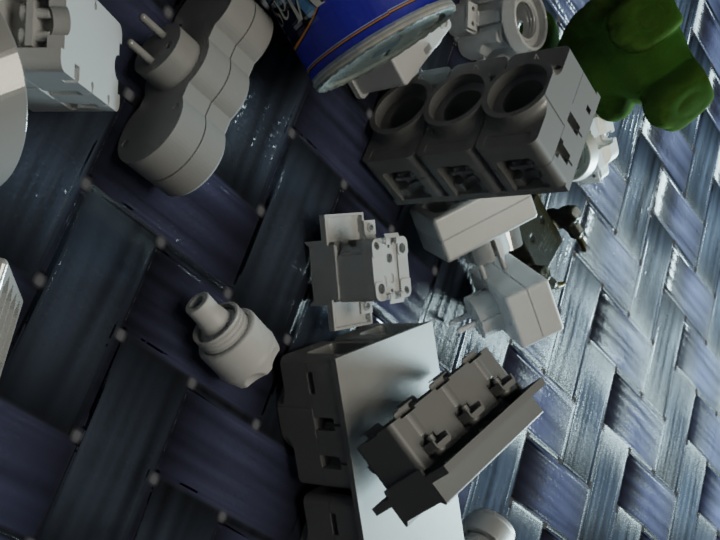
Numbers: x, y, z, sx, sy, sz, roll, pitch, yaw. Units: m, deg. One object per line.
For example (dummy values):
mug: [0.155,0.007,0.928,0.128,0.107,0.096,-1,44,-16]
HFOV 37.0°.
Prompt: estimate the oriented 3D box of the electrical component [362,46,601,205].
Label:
electrical component: [0.085,-0.105,0.785,0.061,0.150,0.089,47,54,-38]

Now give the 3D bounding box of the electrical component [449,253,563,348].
electrical component: [0.109,0.031,0.872,0.076,0.083,0.047,-25,112,-7]

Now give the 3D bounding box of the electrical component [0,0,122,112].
electrical component: [-0.163,-0.114,0.548,0.089,0.056,0.050,47,44,-83]

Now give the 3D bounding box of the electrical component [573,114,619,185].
electrical component: [0.200,-0.114,0.991,0.057,0.058,0.078,-33,112,-48]

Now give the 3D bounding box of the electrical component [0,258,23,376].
electrical component: [-0.206,0.018,0.506,0.076,0.083,0.047,15,73,-9]

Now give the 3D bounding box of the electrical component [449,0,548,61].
electrical component: [0.120,-0.205,0.902,0.078,0.057,0.058,9,81,-49]

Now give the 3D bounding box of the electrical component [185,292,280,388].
electrical component: [-0.082,0.040,0.665,0.062,0.043,0.043,52,52,-32]

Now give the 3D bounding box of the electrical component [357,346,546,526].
electrical component: [0.059,0.104,0.708,0.121,0.079,0.063,-31,82,-46]

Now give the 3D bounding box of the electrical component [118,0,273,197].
electrical component: [-0.108,-0.120,0.637,0.074,0.052,0.138,40,59,-40]

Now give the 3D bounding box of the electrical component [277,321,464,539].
electrical component: [0.009,0.138,0.752,0.105,0.060,0.186,-17,100,-49]

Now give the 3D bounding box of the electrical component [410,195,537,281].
electrical component: [0.095,-0.029,0.844,0.083,0.047,0.075,-27,112,-13]

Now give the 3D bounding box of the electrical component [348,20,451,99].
electrical component: [0.016,-0.188,0.788,0.099,0.048,0.099,58,48,-29]

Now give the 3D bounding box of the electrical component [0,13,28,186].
electrical component: [-0.200,-0.078,0.494,0.064,0.099,0.099,-34,113,-38]

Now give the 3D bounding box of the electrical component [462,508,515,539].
electrical component: [0.094,0.224,0.858,0.055,0.045,0.045,-47,122,-40]

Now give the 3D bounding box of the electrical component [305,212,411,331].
electrical component: [0.000,0.000,0.747,0.042,0.064,0.081,-8,94,-48]
